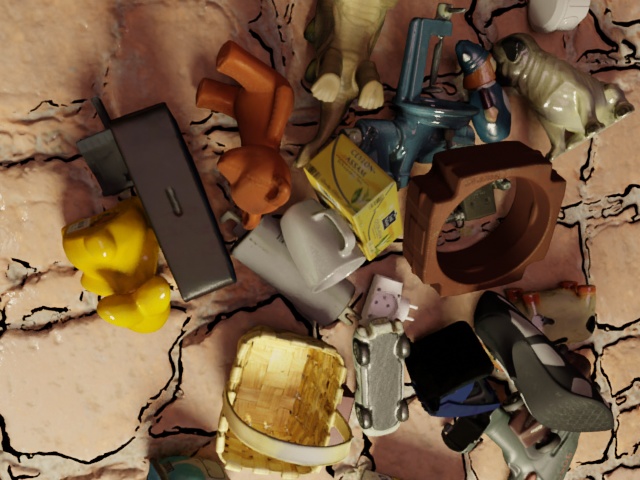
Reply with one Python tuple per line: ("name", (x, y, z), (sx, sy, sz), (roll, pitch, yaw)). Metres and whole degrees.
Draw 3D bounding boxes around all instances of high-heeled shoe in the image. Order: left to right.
("high-heeled shoe", (0.313, 0.172, 0.758), (0.248, 0.145, 0.086), (33, 124, -24))

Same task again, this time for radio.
("radio", (-0.179, -0.047, 0.680), (0.073, 0.131, 0.229), (-21, 99, -8))

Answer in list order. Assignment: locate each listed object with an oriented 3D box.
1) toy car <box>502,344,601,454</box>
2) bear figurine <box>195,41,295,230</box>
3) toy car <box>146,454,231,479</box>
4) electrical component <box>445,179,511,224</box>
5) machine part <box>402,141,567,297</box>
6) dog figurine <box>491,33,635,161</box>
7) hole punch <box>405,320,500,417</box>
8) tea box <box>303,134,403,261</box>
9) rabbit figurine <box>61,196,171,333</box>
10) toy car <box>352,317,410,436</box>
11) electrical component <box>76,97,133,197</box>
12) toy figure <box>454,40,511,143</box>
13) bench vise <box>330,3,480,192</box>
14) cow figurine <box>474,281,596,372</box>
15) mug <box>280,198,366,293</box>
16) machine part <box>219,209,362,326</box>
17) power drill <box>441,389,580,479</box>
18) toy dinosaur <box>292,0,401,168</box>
("toy car", (0.353, 0.233, 0.807), (0.202, 0.053, 0.089), (-27, 78, -36))
("bear figurine", (-0.095, -0.124, 0.674), (0.132, 0.120, 0.196), (20, 62, -25))
("toy car", (-0.167, 0.361, 0.736), (0.103, 0.109, 0.161), (-23, 109, -26))
("electrical component", (0.232, -0.068, 0.803), (0.102, 0.045, 0.078), (-9, 95, -11))
("machine part", (0.220, -0.029, 0.745), (0.201, 0.087, 0.200), (-10, 126, -12))
("dog figurine", (0.356, -0.233, 0.795), (0.172, 0.121, 0.190), (-23, 81, -41))
("hole punch", (0.190, 0.197, 0.781), (0.116, 0.142, 0.092), (-24, 126, 6))
("tea box", (0.048, -0.049, 0.695), (0.068, 0.169, 0.098), (-42, 70, -4))
("rabbit figurine", (-0.236, 0.047, 0.682), (0.122, 0.163, 0.173), (-25, 117, -20))
("toy car", (0.086, 0.198, 0.773), (0.073, 0.056, 0.201), (-9, 114, -11))
("electrical component", (-0.275, -0.117, 0.683), (0.048, 0.075, 0.119), (-27, 103, -9))
("toy figure", (0.234, -0.217, 0.773), (0.058, 0.064, 0.154), (-30, 114, -12))
("bench vise", (0.126, -0.191, 0.723), (0.224, 0.129, 0.240), (0, 113, -19))
("cow figurine", (0.328, 0.136, 0.825), (0.195, 0.085, 0.127), (-8, 91, -11))
("mug", (-0.001, -0.002, 0.673), (0.081, 0.109, 0.107), (-28, 74, -26))
("machine part", (-0.036, 0.040, 0.743), (0.243, 0.079, 0.079), (41, 86, -12))
("power drill", (0.293, 0.342, 0.835), (0.207, 0.086, 0.232), (37, 86, -8))
("toy dinosaur", (0.047, -0.312, 0.662), (0.105, 0.199, 0.471), (17, 102, -21))
